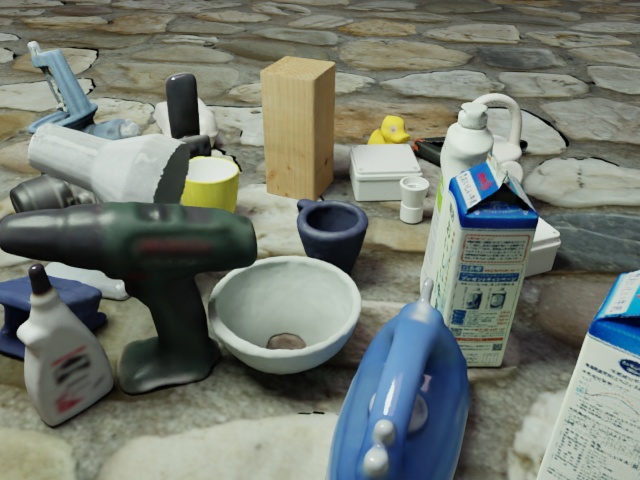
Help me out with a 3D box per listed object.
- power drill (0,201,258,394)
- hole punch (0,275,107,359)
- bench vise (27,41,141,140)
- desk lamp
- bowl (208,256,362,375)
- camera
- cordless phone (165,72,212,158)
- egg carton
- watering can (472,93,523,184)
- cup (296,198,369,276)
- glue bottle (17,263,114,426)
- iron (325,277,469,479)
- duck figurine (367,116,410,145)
[{"bbox_3d":[-0.175,0.052,0.576,0.230,0.208,0.075,-10,35,-16],"label":"power drill"},{"bbox_3d":[-0.314,0.072,0.649,0.108,0.091,0.101,10,35,14],"label":"hole punch"},{"bbox_3d":[-0.404,-0.224,0.975,0.207,0.220,0.121,0,34,-1],"label":"bench vise"},{"bbox_3d":[-0.257,-0.036,0.701,0.203,0.214,0.118,6,34,8],"label":"desk lamp"},{"bbox_3d":[-0.038,0.093,0.637,0.167,0.075,0.167,1,34,0],"label":"bowl"},{"bbox_3d":[-0.401,-0.086,0.876,0.137,0.101,0.142,-28,43,-36],"label":"camera"},{"bbox_3d":[-0.257,-0.180,0.943,0.148,0.185,0.093,-21,39,-29],"label":"cordless phone"},{"bbox_3d":[-0.260,-0.225,1.115,0.107,0.069,0.150,-15,37,-22],"label":"egg carton"},{"bbox_3d":[0.252,-0.119,0.852,0.101,0.194,0.172,-16,37,-23],"label":"watering can"},{"bbox_3d":[0.007,0.003,0.755,0.092,0.095,0.117,-24,41,-31],"label":"cup"},{"bbox_3d":[-0.249,0.095,0.543,0.037,0.173,0.078,24,40,31],"label":"glue bottle"},{"bbox_3d":[0.066,0.153,0.489,0.118,0.141,0.258,11,35,15],"label":"iron"},{"bbox_3d":[0.130,-0.186,1.048,0.078,0.086,0.104,-17,38,-24],"label":"duck figurine"}]
